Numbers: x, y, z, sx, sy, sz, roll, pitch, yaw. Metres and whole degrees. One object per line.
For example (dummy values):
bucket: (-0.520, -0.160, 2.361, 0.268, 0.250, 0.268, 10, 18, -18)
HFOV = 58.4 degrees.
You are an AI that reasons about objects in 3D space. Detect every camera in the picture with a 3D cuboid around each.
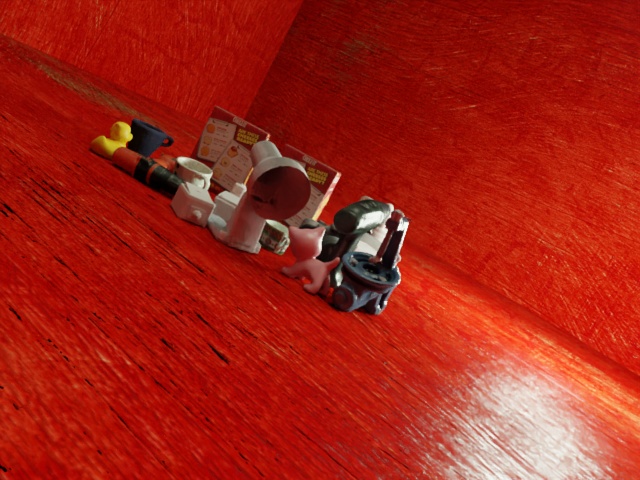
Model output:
camera: (0.013, 0.005, 1.418, 0.143, 0.101, 0.137, 27, 9, -7)

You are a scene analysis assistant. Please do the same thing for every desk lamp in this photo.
desk lamp: (-0.125, -0.084, 1.127, 0.118, 0.213, 0.202, 23, 10, -34)

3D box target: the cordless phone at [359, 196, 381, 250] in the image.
cordless phone: (0.136, -0.026, 1.702, 0.147, 0.185, 0.094, 30, 9, 7)

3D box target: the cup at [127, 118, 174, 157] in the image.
cup: (-0.435, -0.241, 1.446, 0.118, 0.095, 0.091, 20, 12, -45)

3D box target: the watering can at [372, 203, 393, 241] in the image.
watering can: (0.167, -0.032, 1.806, 0.173, 0.194, 0.100, 23, 10, -31)

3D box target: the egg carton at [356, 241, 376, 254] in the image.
egg carton: (0.100, 0.040, 1.591, 0.151, 0.069, 0.107, 22, 11, -36)

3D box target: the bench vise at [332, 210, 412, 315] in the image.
bench vise: (0.116, 0.039, 1.150, 0.121, 0.219, 0.208, 30, 9, 9)

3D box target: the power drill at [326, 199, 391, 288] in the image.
power drill: (0.071, 0.001, 1.269, 0.075, 0.208, 0.230, 31, 9, 19)

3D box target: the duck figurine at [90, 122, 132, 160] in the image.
duck figurine: (-0.469, -0.231, 1.313, 0.077, 0.086, 0.105, 30, 9, 12)

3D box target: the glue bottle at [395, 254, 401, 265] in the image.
glue bottle: (0.156, 0.050, 1.368, 0.078, 0.173, 0.037, 27, 9, -11)

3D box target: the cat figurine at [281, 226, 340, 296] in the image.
cat figurine: (-0.017, 0.030, 1.128, 0.127, 0.117, 0.067, 33, 10, 29)
